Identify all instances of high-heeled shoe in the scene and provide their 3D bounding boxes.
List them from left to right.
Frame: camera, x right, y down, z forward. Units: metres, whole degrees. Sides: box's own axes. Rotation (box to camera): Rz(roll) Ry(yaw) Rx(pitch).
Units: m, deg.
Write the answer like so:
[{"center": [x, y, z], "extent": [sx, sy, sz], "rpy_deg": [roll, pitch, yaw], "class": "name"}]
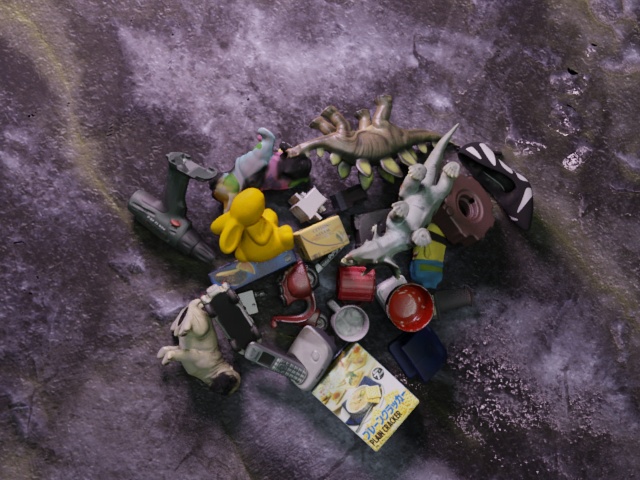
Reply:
[{"center": [0.432, -0.131, 1.323], "extent": [0.145, 0.086, 0.249], "rpy_deg": [-9, 72, -29], "class": "high-heeled shoe"}]

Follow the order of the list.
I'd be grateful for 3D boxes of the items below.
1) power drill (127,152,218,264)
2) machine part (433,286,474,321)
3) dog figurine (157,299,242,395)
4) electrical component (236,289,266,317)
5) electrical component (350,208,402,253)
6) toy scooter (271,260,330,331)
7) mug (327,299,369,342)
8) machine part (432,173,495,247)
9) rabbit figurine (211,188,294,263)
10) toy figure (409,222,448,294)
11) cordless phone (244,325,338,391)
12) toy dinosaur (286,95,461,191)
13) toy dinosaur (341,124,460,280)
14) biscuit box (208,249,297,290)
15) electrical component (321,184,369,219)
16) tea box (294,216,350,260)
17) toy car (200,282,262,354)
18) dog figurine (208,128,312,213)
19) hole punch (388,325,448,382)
[{"center": [-0.298, -0.076, 1.188], "extent": [0.232, 0.086, 0.207], "rpy_deg": [30, 122, 0], "class": "power drill"}, {"center": [0.315, 0.153, 1.335], "extent": [0.139, 0.039, 0.084], "rpy_deg": [-14, 83, -7], "class": "machine part"}, {"center": [-0.247, 0.246, 1.221], "extent": [0.190, 0.121, 0.172], "rpy_deg": [29, 88, -22], "class": "dog figurine"}, {"center": [-0.169, 0.150, 1.262], "extent": [0.094, 0.021, 0.063], "rpy_deg": [-17, 92, -10], "class": "electrical component"}, {"center": [0.147, -0.018, 1.299], "extent": [0.134, 0.058, 0.114], "rpy_deg": [-11, 93, -9], "class": "electrical component"}, {"center": [-0.059, 0.144, 1.256], "extent": [0.135, 0.075, 0.183], "rpy_deg": [-14, 96, -8], "class": "toy scooter"}, {"center": [0.055, 0.183, 1.256], "extent": [0.109, 0.107, 0.081], "rpy_deg": [41, 82, -2], "class": "mug"}, {"center": [0.347, -0.075, 1.301], "extent": [0.179, 0.056, 0.179], "rpy_deg": [11, 67, -28], "class": "machine part"}, {"center": [-0.153, -0.038, 1.165], "extent": [0.162, 0.173, 0.122], "rpy_deg": [-22, 50, -12], "class": "rabbit figurine"}, {"center": [0.264, 0.045, 1.307], "extent": [0.089, 0.082, 0.180], "rpy_deg": [6, 80, -28], "class": "toy figure"}, {"center": [-0.067, 0.248, 1.220], "extent": [0.184, 0.089, 0.146], "rpy_deg": [25, 115, -11], "class": "cordless phone"}, {"center": [0.139, -0.226, 1.256], "extent": [0.471, 0.105, 0.198], "rpy_deg": [-16, 85, -24], "class": "toy dinosaur"}, {"center": [0.210, -0.068, 1.213], "extent": [0.131, 0.192, 0.405], "rpy_deg": [36, 68, 1], "class": "toy dinosaur"}, {"center": [-0.155, 0.063, 1.247], "extent": [0.203, 0.059, 0.062], "rpy_deg": [-25, 93, -9], "class": "biscuit box"}, {"center": [0.050, -0.092, 1.277], "extent": [0.119, 0.075, 0.047], "rpy_deg": [-22, 94, -6], "class": "electrical component"}, {"center": [-0.003, -0.004, 1.218], "extent": [0.098, 0.170, 0.068], "rpy_deg": [-24, 94, -10], "class": "tea box"}, {"center": [-0.197, 0.178, 1.210], "extent": [0.073, 0.056, 0.201], "rpy_deg": [-32, 121, -9], "class": "toy car"}, {"center": [-0.143, -0.131, 1.232], "extent": [0.191, 0.108, 0.219], "rpy_deg": [32, 89, -10], "class": "dog figurine"}, {"center": [0.244, 0.269, 1.297], "extent": [0.116, 0.092, 0.142], "rpy_deg": [-36, 91, -12], "class": "hole punch"}]
